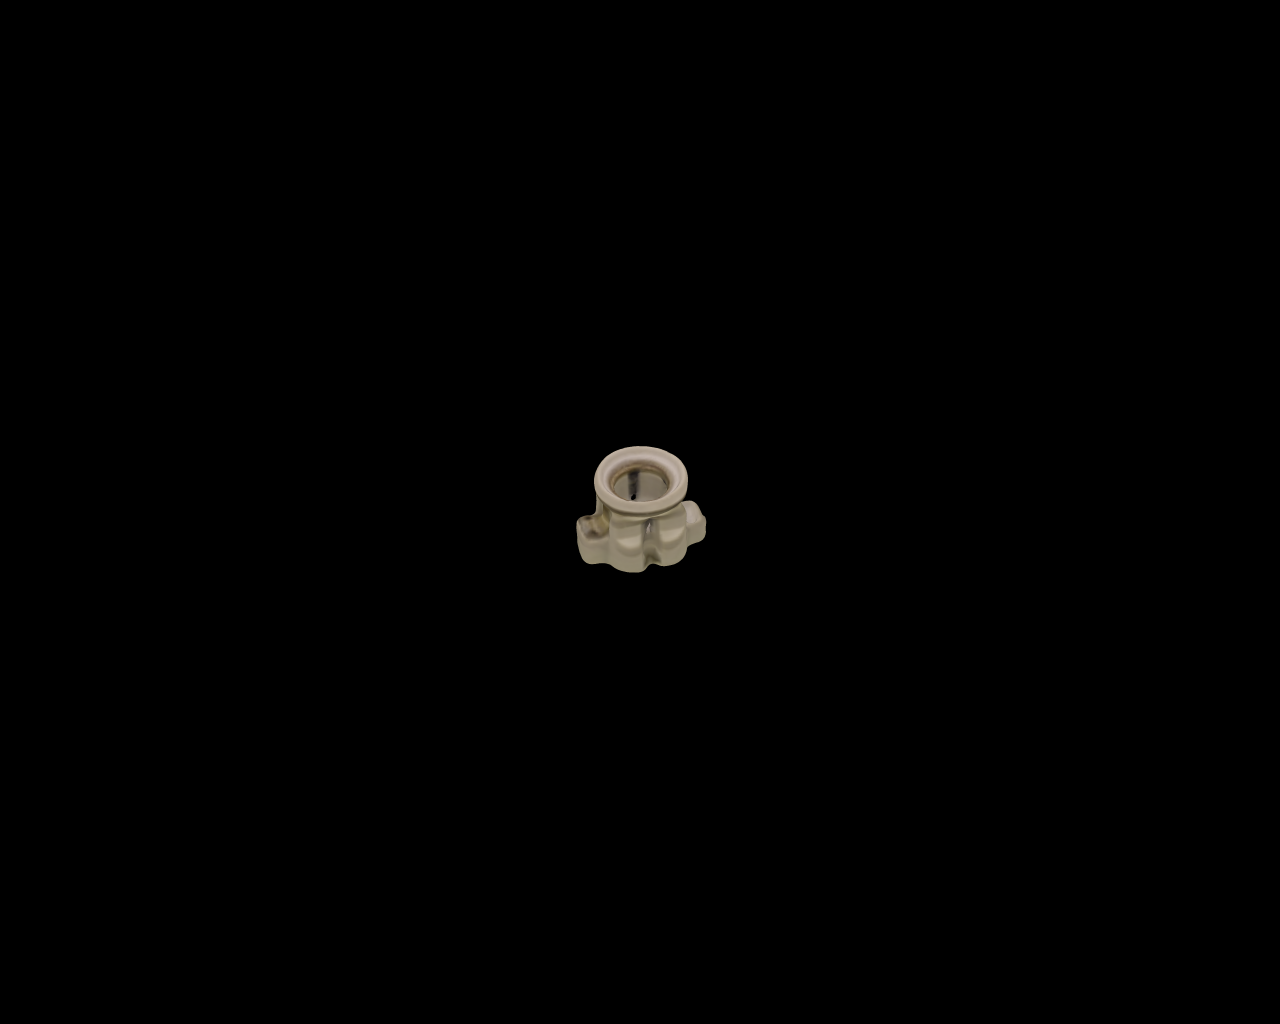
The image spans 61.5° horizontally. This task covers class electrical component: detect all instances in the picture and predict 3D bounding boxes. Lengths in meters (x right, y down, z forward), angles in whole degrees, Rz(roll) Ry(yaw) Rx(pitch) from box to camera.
[{"bbox_3d":[0.001,-0.003,0.650,0.078,0.056,0.058,-10,43,-11],"label":"electrical component"}]
